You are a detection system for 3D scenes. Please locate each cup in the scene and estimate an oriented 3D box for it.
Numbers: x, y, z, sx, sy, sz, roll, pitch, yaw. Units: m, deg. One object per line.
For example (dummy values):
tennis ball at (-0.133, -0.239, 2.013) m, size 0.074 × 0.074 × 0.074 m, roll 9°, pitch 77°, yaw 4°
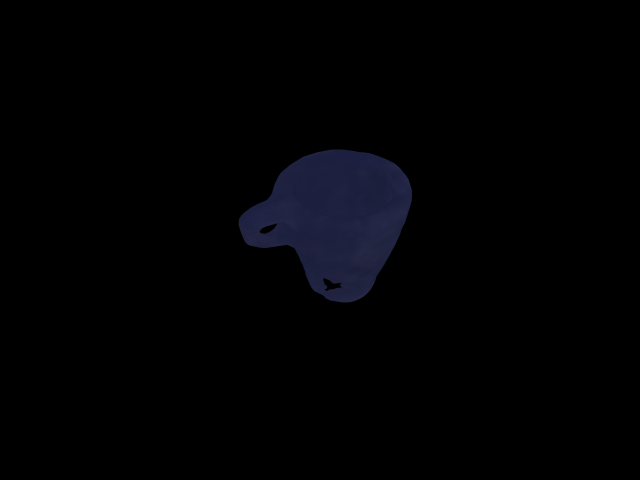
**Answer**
cup at (0.004, 0.001, 0.400) m, size 0.118 × 0.095 × 0.091 m, roll -18°, pitch 44°, yaw -19°
